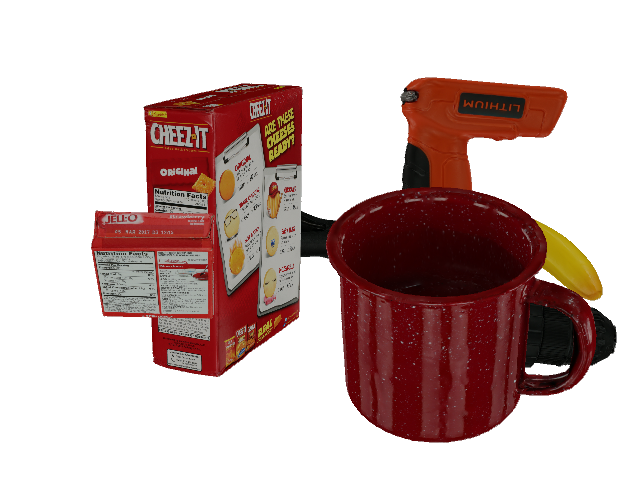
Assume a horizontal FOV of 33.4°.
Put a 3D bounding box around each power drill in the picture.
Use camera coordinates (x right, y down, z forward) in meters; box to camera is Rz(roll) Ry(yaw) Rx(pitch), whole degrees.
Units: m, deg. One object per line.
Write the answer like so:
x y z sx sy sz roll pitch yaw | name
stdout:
0.114 -0.009 0.706 0.184 0.188 0.057 6 5 -4 | power drill

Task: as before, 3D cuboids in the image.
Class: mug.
0.061 0.036 0.467 0.117 0.081 0.093 10 34 21 | mug

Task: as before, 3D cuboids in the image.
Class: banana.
0.187 0.004 1.034 0.198 0.069 0.037 19 -28 27 | banana

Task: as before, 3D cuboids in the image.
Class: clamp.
0.008 0.002 1.203 0.210 0.036 0.164 15 20 -7 | clamp

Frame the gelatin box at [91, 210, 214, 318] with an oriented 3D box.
-0.104 0.016 0.676 0.073 0.030 0.089 1 -34 -5 | gelatin box

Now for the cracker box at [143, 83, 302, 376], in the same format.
-0.078 -0.016 0.890 0.072 0.214 0.164 6 16 22 | cracker box
